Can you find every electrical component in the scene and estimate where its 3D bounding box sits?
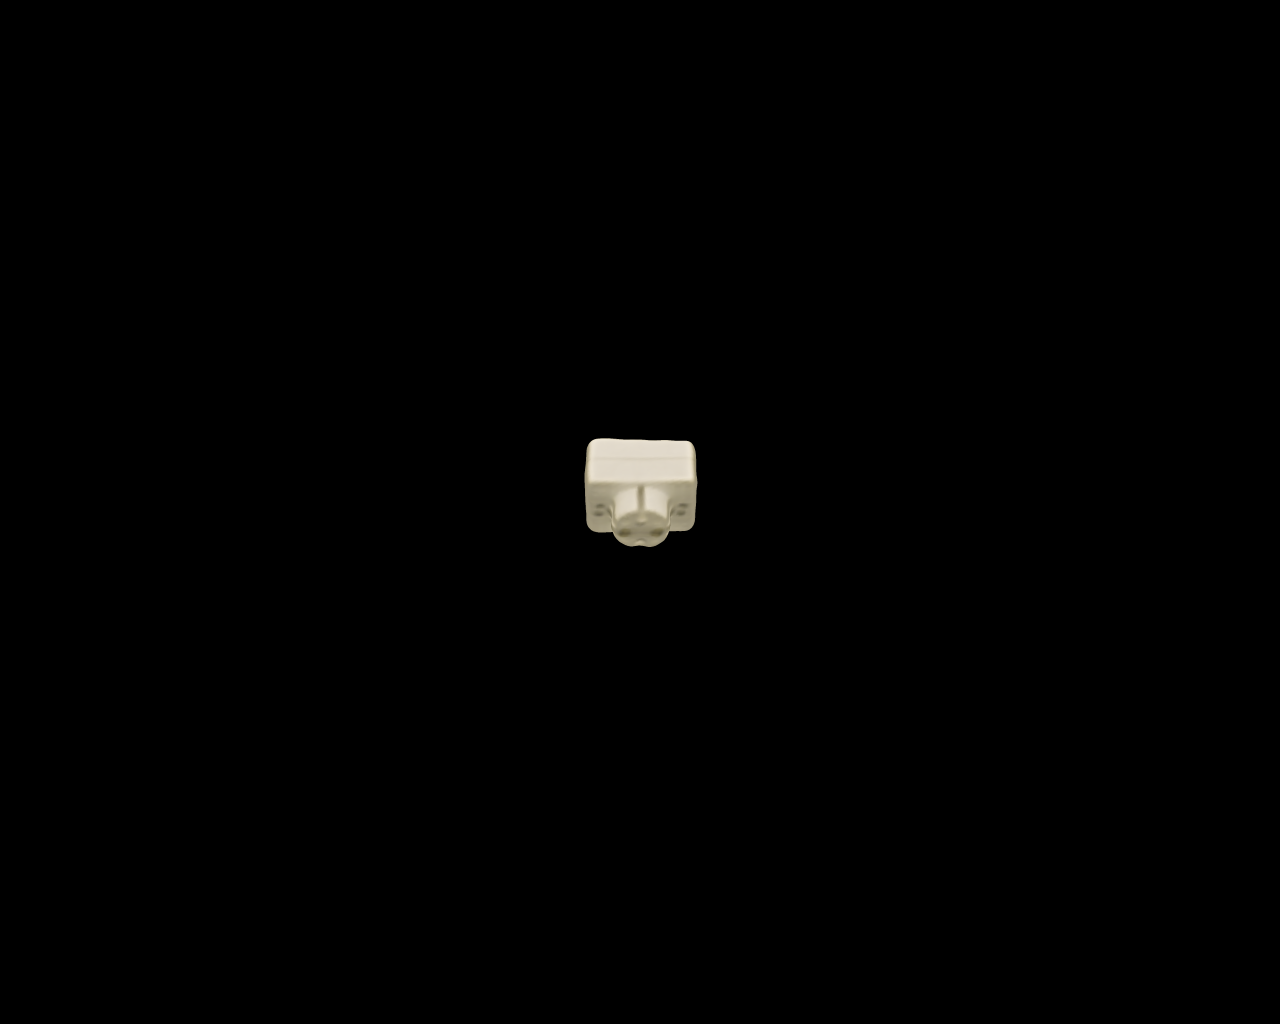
[{"bbox_3d":[0.001,-0.003,0.650,0.066,0.077,0.047,0,-43,0],"label":"electrical component"}]
